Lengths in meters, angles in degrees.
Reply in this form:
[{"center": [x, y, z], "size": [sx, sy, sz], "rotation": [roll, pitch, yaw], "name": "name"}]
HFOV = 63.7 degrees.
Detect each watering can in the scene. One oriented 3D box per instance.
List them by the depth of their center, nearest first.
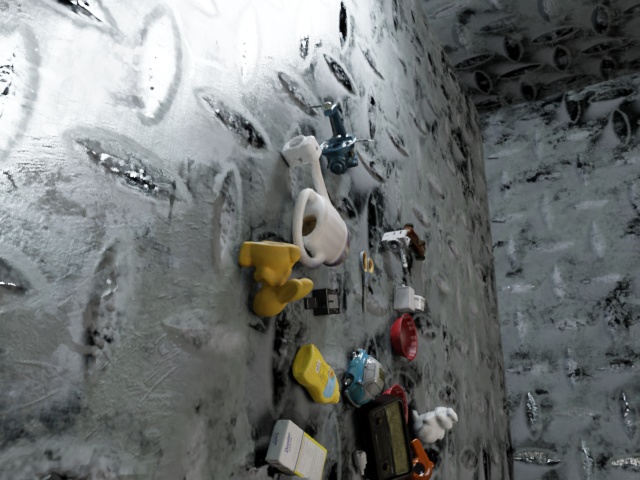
[{"center": [0.004, -0.072, 1.422], "size": [0.220, 0.103, 0.355], "rotation": [45, 44, -46], "name": "watering can"}]

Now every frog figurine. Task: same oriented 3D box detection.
[{"center": [0.406, 0.650, 1.809], "size": [0.135, 0.158, 0.125], "rotation": [62, 35, -28], "name": "frog figurine"}]
